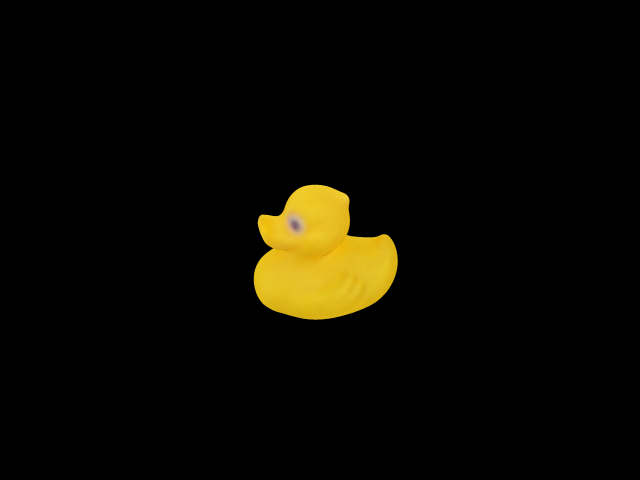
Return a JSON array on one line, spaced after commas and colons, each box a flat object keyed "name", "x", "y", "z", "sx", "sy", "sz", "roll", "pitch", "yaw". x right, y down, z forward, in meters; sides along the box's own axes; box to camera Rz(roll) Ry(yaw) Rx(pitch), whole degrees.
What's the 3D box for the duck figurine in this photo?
[{"name": "duck figurine", "x": 0.004, "y": 0.001, "z": 0.400, "sx": 0.104, "sy": 0.086, "sz": 0.077, "roll": -4, "pitch": 39, "yaw": -4}]
